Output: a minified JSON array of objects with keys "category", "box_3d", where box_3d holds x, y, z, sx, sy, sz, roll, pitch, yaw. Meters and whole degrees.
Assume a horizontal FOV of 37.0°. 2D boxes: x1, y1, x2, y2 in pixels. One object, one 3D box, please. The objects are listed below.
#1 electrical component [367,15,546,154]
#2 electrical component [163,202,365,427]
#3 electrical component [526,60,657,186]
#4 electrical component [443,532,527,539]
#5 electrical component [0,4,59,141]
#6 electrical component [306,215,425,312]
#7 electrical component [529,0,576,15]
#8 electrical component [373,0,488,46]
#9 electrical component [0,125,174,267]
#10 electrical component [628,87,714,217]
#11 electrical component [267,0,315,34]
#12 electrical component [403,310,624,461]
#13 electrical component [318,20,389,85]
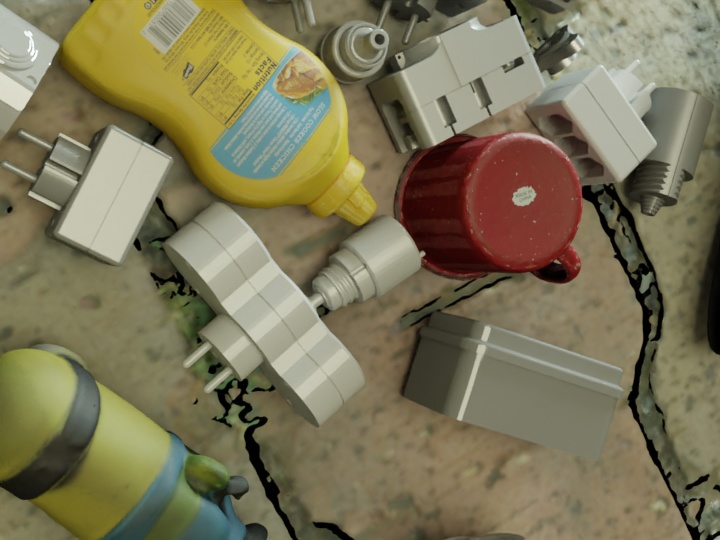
[{"category":"electrical component","box_3d":[0.057,-0.116,0.652,0.089,0.050,0.055,-29,102,-18]},{"category":"electrical component","box_3d":[-0.066,0.037,0.606,0.074,0.052,0.138,-42,105,-15]},{"category":"electrical component","box_3d":[0.161,-0.104,0.695,0.077,0.047,0.065,-43,106,-15]},{"category":"electrical component","box_3d":[0.059,0.192,0.631,0.108,0.108,0.060,-21,92,-20]},{"category":"electrical component","box_3d":[-0.193,-0.098,0.540,0.051,0.080,0.080,33,79,-24]},{"category":"electrical component","box_3d":[0.000,0.000,0.637,0.078,0.040,0.040,-35,103,-17]},{"category":"electrical component","box_3d":[0.141,-0.207,0.679,0.058,0.057,0.078,20,84,-20]},{"category":"electrical component","box_3d":[0.031,-0.173,0.643,0.083,0.047,0.075,23,83,-20]},{"category":"electrical component","box_3d":[-0.151,-0.048,0.573,0.077,0.047,0.065,28,82,-21]},{"category":"electrical component","box_3d":[0.202,-0.075,0.713,0.043,0.043,0.081,20,84,-20]},{"category":"electrical component","box_3d":[-0.038,-0.173,0.606,0.047,0.066,0.076,-14,96,-21]},{"category":"electrical component","box_3d":[0.093,0.069,0.655,0.113,0.078,0.057,19,87,-21]},{"category":"electrical component","box_3d":[0.000,-0.128,0.623,0.035,0.061,0.035,0,91,-22]}]
